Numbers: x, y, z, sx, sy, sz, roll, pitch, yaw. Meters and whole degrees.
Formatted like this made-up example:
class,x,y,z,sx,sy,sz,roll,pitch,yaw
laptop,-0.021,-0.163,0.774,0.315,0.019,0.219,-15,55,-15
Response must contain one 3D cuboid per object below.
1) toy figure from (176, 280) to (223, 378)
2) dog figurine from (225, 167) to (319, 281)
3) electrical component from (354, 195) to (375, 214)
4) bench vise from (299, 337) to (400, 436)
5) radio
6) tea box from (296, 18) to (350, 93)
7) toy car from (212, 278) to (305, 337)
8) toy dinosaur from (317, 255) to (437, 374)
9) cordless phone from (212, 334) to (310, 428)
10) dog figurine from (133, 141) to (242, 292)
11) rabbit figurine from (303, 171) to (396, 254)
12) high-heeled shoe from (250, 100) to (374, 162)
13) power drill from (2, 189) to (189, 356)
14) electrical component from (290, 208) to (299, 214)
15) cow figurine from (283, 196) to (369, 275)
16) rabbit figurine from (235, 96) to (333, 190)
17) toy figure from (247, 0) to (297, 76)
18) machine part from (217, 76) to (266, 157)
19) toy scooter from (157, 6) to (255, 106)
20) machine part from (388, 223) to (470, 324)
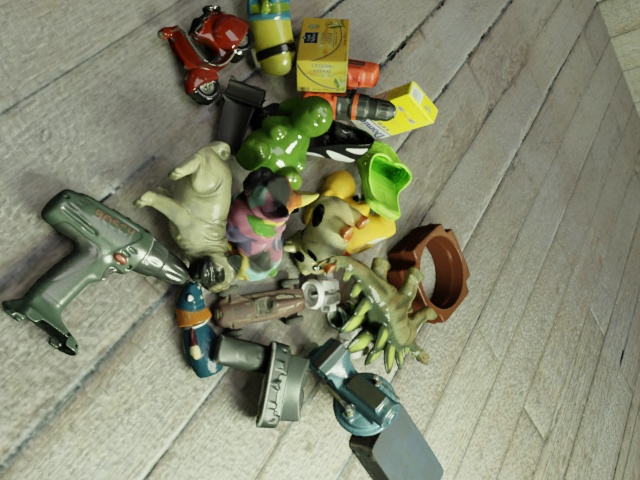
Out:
class,x,y,z,sx,sy,sz,roll,pitch,yaw
toy figure,-0.197,0.142,0.862,0.058,0.064,0.154,-16,95,-15
dog figurine,-0.085,-0.022,0.881,0.108,0.219,0.191,-35,107,-36
electrical component,0.115,-0.053,1.181,0.078,0.045,0.102,-13,94,-44
bench vise,0.055,0.293,1.022,0.129,0.224,0.240,-54,149,-27
radio,0.165,0.462,1.143,0.131,0.073,0.229,-47,113,-35
tea box,0.008,-0.360,1.043,0.068,0.098,0.170,91,1,-49
toy car,-0.099,0.118,0.962,0.202,0.053,0.089,-3,84,-41
toy dinosaur,0.123,0.137,1.037,0.470,0.105,0.198,54,53,-39
cordless phone,-0.111,0.233,0.891,0.184,0.089,0.146,28,66,-47
dog figurine,-0.162,-0.033,0.828,0.190,0.172,0.121,50,17,-11
rabbit figurine,0.045,-0.058,1.094,0.162,0.122,0.173,-10,77,-33
high-heeled shoe,-0.018,-0.212,1.014,0.248,0.145,0.086,23,69,-40
power drill,-0.313,0.056,0.758,0.231,0.086,0.207,47,61,-29
electrical component,-0.082,-0.066,1.004,0.075,0.048,0.119,6,79,-41
cow figurine,-0.002,-0.003,0.984,0.085,0.194,0.127,-28,65,-38
rabbit figurine,-0.039,-0.179,0.924,0.121,0.170,0.159,44,27,-19
toy figure,-0.089,-0.395,0.989,0.082,0.089,0.180,-18,118,-39
machine part,-0.146,-0.214,0.950,0.084,0.039,0.139,21,81,-17
toy scooter,-0.198,-0.334,0.917,0.135,0.075,0.184,41,64,-30
machine part,0.256,0.078,1.265,0.201,0.087,0.201,-39,109,-39
